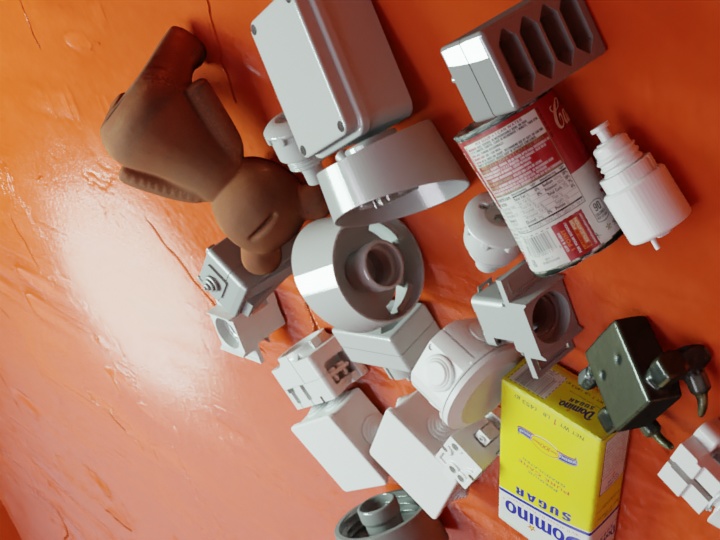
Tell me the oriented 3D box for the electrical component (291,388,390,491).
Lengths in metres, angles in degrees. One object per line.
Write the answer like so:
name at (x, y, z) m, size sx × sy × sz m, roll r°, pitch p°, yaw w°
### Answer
electrical component at (-0.008, 0.167, 1.062) m, size 0.099 × 0.048 × 0.100 m, roll 50°, pitch 149°, yaw -7°

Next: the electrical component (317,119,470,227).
electrical component at (0.021, -0.064, 0.760) m, size 0.099 × 0.099 × 0.064 m, roll -22°, pitch 95°, yaw 59°

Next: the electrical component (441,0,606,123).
electrical component at (0.083, -0.123, 0.624) m, size 0.076 × 0.083 × 0.047 m, roll -9°, pitch 112°, yaw 57°

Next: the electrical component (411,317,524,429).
electrical component at (0.083, 0.079, 0.828) m, size 0.051 × 0.080 × 0.080 m, roll 43°, pitch 148°, yaw 30°

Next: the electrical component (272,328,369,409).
electrical component at (-0.042, 0.095, 1.048) m, size 0.055 × 0.050 × 0.089 m, roll 56°, pitch 150°, yaw -4°

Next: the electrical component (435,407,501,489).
electrical component at (0.100, 0.144, 0.891) m, size 0.048 × 0.055 × 0.066 m, roll 46°, pitch 149°, yaw 15°

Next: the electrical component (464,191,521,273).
electrical component at (0.093, -0.022, 0.750) m, size 0.048 × 0.048 × 0.062 m, roll 42°, pitch 154°, yaw 21°

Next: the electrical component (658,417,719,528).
electrical component at (0.234, 0.136, 0.705) m, size 0.055 × 0.048 × 0.066 m, roll 49°, pitch 150°, yaw 26°

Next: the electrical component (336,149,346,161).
electrical component at (0.005, -0.072, 0.834) m, size 0.061 × 0.035 × 0.035 m, roll 44°, pitch 148°, yaw 24°

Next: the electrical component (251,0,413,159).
electrical component at (-0.022, -0.143, 0.759) m, size 0.078 × 0.057 × 0.113 m, roll -21°, pitch 91°, yaw 59°

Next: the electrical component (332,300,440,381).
electrical component at (0.032, 0.068, 0.921) m, size 0.083 × 0.047 × 0.075 m, roll 4°, pitch 133°, yaw 53°

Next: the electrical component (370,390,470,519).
electrical component at (0.062, 0.163, 0.969) m, size 0.100 × 0.048 × 0.099 m, roll 44°, pitch 148°, yaw 19°

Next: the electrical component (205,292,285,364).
electrical component at (-0.114, 0.050, 1.091) m, size 0.042 × 0.064 × 0.081 m, roll 14°, pitch 131°, yaw 46°

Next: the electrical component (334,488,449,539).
electrical component at (0.027, 0.255, 1.057) m, size 0.108 × 0.108 × 0.060 m, roll -6°, pitch 108°, yaw 56°

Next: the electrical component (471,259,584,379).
electrical component at (0.117, 0.031, 0.769) m, size 0.064 × 0.042 × 0.081 m, roll 6°, pitch 124°, yaw 54°

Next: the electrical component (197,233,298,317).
electrical component at (-0.102, -0.002, 0.991) m, size 0.061 × 0.096 × 0.061 m, roll 46°, pitch 149°, yaw 9°

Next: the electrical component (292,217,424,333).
electrical component at (0.000, 0.000, 0.852) m, size 0.064 × 0.099 × 0.099 m, roll -17°, pitch 106°, yaw 52°

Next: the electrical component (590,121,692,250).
electrical component at (0.160, -0.051, 0.629) m, size 0.078 × 0.040 × 0.040 m, roll 57°, pitch 150°, yaw -3°

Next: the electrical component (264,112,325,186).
electrical component at (-0.046, -0.098, 0.871) m, size 0.048 × 0.048 × 0.062 m, roll 14°, pitch 137°, yaw 49°
